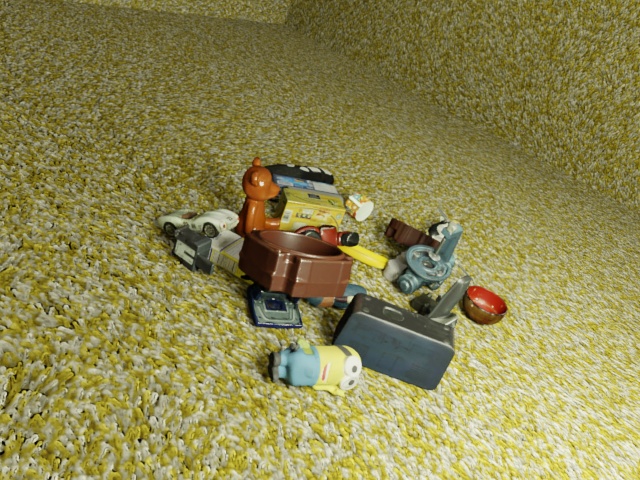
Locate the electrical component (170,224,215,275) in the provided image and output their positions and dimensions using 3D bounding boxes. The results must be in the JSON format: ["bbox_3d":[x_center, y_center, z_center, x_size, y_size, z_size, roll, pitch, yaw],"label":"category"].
[{"bbox_3d":[-0.265,0.026,1.161,0.119,0.074,0.048,28,31,19],"label":"electrical component"}]

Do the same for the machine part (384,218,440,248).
[{"bbox_3d":[0.266,-0.001,1.505,0.179,0.056,0.179,27,5,-2],"label":"machine part"}]

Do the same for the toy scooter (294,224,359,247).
[{"bbox_3d":[-0.003,-0.004,1.363,0.184,0.075,0.135,-4,11,-24],"label":"toy scooter"}]

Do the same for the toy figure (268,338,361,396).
[{"bbox_3d":[-0.007,0.228,0.993,0.180,0.082,0.089,7,35,-18],"label":"toy figure"}]

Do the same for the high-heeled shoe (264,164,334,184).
[{"bbox_3d":[-0.070,-0.208,1.664,0.249,0.086,0.145,17,27,-16],"label":"high-heeled shoe"}]

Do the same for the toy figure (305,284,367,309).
[{"bbox_3d":[0.031,0.126,1.203,0.154,0.064,0.058,1,73,-23],"label":"toy figure"}]

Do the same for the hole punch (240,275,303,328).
[{"bbox_3d":[-0.091,0.125,1.118,0.142,0.092,0.116,4,12,-23],"label":"hole punch"}]

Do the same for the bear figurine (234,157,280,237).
[{"bbox_3d":[-0.138,-0.090,1.310,0.132,0.195,0.120,14,28,-15],"label":"bear figurine"}]

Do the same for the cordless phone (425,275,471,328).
[{"bbox_3d":[0.257,0.158,1.169,0.146,0.184,0.089,-12,48,-44],"label":"cordless phone"}]

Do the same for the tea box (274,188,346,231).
[{"bbox_3d":[-0.028,-0.072,1.447,0.169,0.098,0.068,9,34,-24],"label":"tea box"}]

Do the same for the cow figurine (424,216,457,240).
[{"bbox_3d":[0.374,-0.023,1.660,0.098,0.068,0.167,20,28,10],"label":"cow figurine"}]

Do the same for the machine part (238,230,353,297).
[{"bbox_3d":[-0.049,0.044,1.107,0.201,0.087,0.202,5,16,-38],"label":"machine part"}]

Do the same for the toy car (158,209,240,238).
[{"bbox_3d":[-0.276,-0.041,1.217,0.202,0.056,0.073,1,20,28],"label":"toy car"}]

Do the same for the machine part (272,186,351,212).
[{"bbox_3d":[-0.023,-0.102,1.522,0.243,0.079,0.079,9,32,-22],"label":"machine part"}]

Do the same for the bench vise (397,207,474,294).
[{"bbox_3d":[0.299,0.041,1.339,0.223,0.240,0.129,-13,50,-31],"label":"bench vise"}]

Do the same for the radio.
[{"bbox_3d":[0.148,0.203,1.079,0.230,0.131,0.073,20,32,-2],"label":"radio"}]

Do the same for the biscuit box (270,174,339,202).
[{"bbox_3d":[-0.051,-0.138,1.576,0.203,0.062,0.059,8,33,-22],"label":"biscuit box"}]

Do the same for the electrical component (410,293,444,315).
[{"bbox_3d":[0.272,0.158,1.316,0.102,0.045,0.078,-13,46,-45],"label":"electrical component"}]
